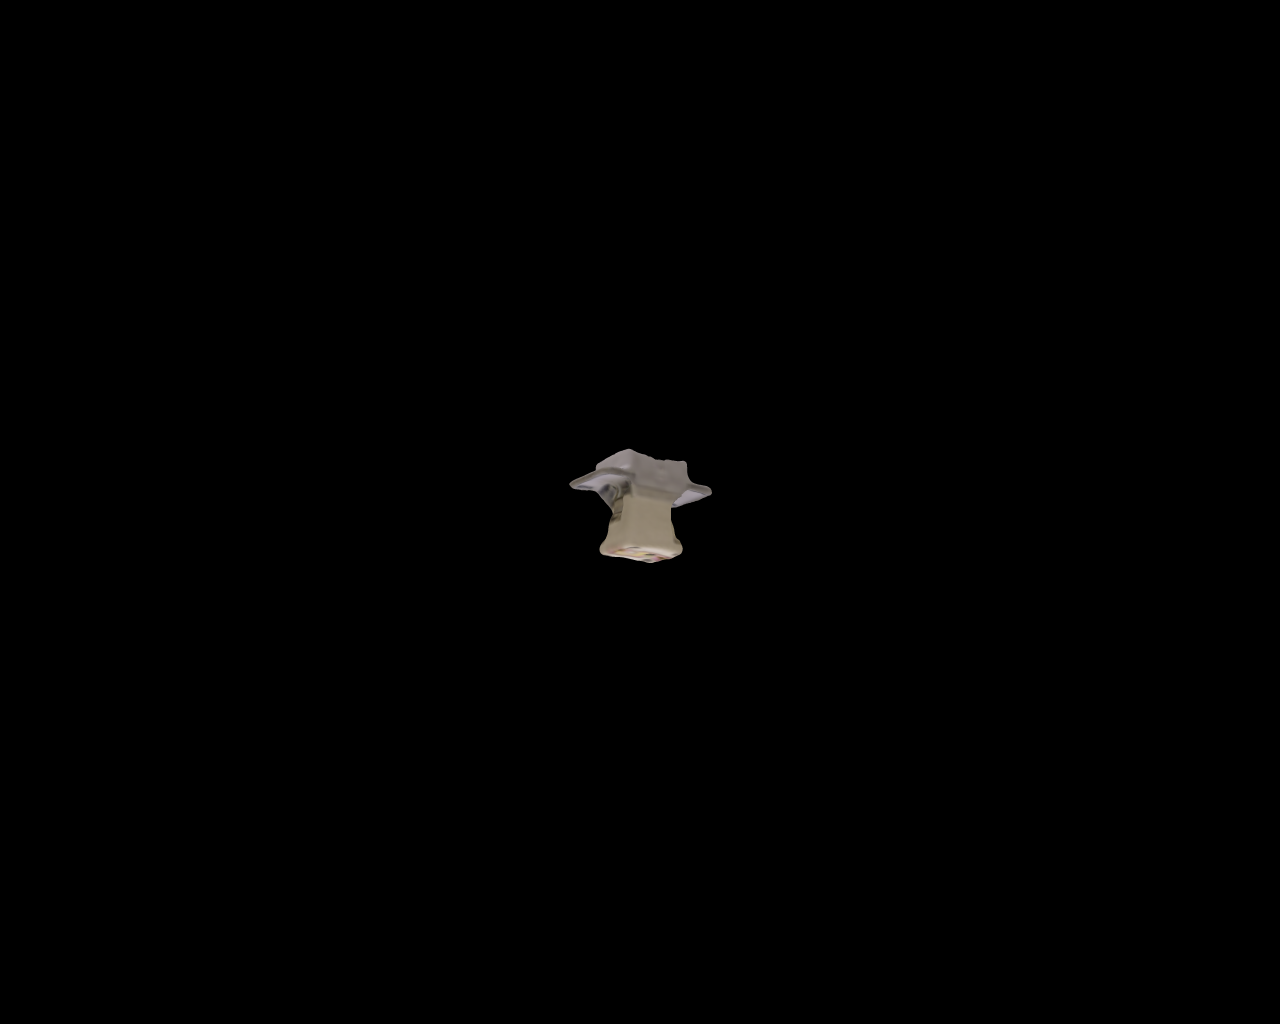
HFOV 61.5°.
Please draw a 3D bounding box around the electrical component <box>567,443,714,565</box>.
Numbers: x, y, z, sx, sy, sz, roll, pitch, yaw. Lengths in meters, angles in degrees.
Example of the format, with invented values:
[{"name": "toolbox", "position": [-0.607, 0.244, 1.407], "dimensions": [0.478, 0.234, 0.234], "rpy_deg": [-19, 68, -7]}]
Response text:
[{"name": "electrical component", "position": [0.001, -0.003, 0.650], "dimensions": [0.081, 0.064, 0.042], "rpy_deg": [10, -18, -33]}]
